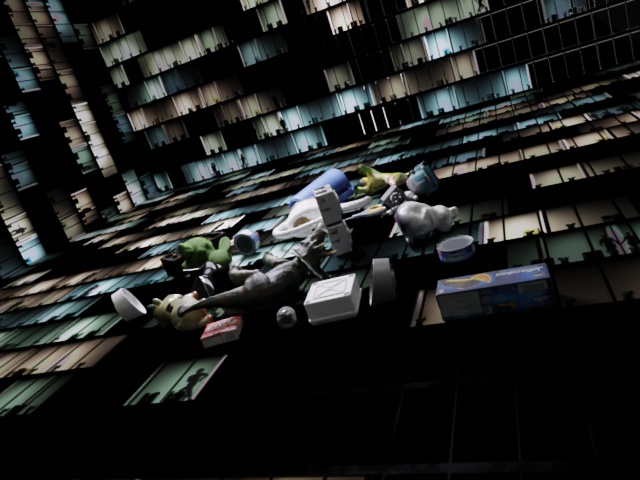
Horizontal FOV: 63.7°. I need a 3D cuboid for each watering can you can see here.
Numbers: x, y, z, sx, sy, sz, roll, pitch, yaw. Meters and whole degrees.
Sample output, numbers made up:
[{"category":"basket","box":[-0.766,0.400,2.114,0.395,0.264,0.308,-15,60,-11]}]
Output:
[{"category":"watering can","box":[0.005,-0.087,1.731,0.347,0.103,0.227,-21,17,4]}]

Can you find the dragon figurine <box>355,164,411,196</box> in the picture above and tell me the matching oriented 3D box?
[{"category":"dragon figurine","box":[0.255,-0.222,1.947,0.243,0.121,0.412,2,7,7]}]

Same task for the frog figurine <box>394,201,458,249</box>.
[{"category":"frog figurine","box":[0.284,-0.062,1.362,0.159,0.123,0.137,-29,-4,7]}]
